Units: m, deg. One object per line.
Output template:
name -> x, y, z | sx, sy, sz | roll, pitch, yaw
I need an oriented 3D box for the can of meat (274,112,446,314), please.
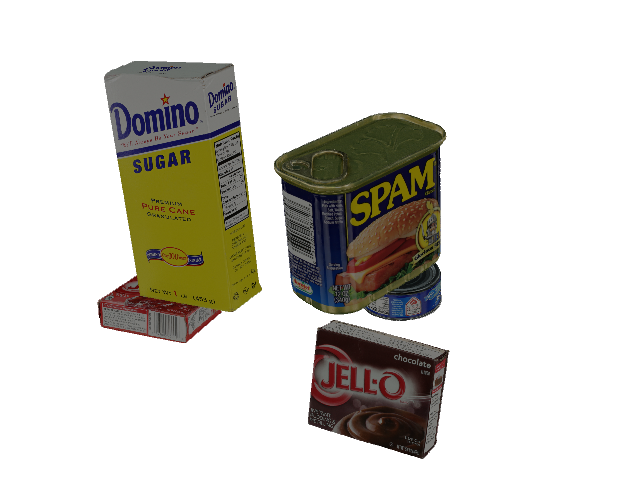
can of meat -> 0.026, -0.016, 0.618 | 0.101, 0.084, 0.058 | -27, 37, -35

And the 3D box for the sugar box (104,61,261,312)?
sugar box -> -0.100, -0.040, 0.780 | 0.093, 0.176, 0.048 | 7, 26, 31

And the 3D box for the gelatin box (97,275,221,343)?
gelatin box -> -0.144, 0.059, 0.962 | 0.089, 0.030, 0.073 | 9, 21, 19

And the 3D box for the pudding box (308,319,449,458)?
pudding box -> 0.048, 0.125, 0.911 | 0.114, 0.090, 0.039 | 12, 17, 23

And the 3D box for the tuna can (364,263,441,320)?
tuna can -> 0.083, 0.046, 1.108 | 0.086, 0.034, 0.086 | -3, 30, 1
